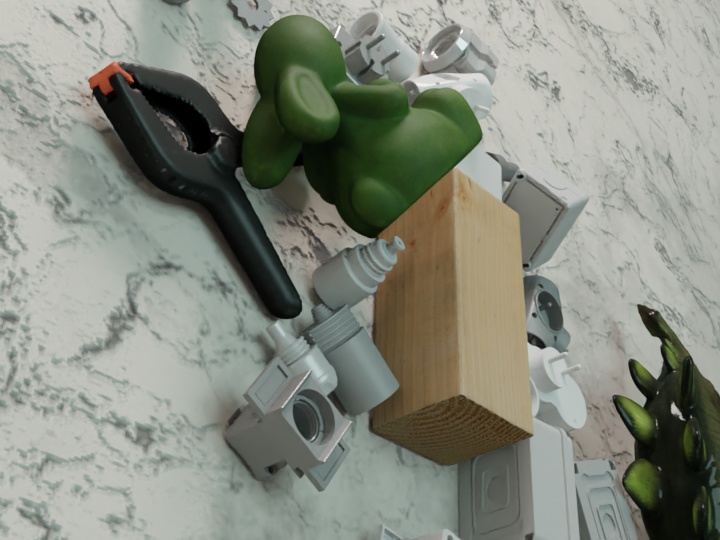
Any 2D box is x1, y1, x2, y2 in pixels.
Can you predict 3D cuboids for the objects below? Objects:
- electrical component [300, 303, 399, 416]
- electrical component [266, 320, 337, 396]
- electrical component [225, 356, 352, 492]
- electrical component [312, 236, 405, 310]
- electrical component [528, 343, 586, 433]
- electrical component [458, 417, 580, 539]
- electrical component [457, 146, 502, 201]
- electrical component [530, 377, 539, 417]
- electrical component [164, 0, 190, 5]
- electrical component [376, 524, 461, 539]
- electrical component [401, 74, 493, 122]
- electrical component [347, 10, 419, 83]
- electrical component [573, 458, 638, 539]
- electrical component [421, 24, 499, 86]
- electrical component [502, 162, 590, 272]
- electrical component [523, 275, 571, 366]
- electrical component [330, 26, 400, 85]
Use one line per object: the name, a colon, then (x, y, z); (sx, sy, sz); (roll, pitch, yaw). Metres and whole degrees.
electrical component: (-0.011, 0.061, 0.781); (0.081, 0.043, 0.043); (58, 37, -5)
electrical component: (-0.044, 0.062, 0.748); (0.061, 0.035, 0.035); (55, 37, -6)
electrical component: (-0.048, 0.102, 0.693); (0.081, 0.064, 0.042); (54, 37, -12)
electrical component: (0.000, 0.000, 0.808); (0.040, 0.078, 0.040); (41, 28, -28)
electrical component: (0.156, 0.090, 0.937); (0.138, 0.074, 0.052); (42, 41, -26)
electrical component: (0.124, 0.178, 0.841); (0.057, 0.078, 0.113); (29, 48, -33)
electrical component: (0.082, -0.073, 0.971); (0.100, 0.048, 0.099); (33, 46, -34)
electrical component: (0.113, 0.109, 0.890); (0.045, 0.055, 0.045); (28, 49, -37)
electrical component: (-0.129, -0.232, 0.810); (0.045, 0.055, 0.045); (29, 48, -37)
electrical component: (0.047, 0.210, 0.741); (0.081, 0.064, 0.042); (40, 43, -28)
electrical component: (0.088, -0.153, 0.987); (0.077, 0.079, 0.043); (-10, 114, -26)
electrical component: (0.023, -0.202, 0.987); (0.065, 0.044, 0.044); (34, 45, -39)
electrical component: (0.188, 0.221, 0.908); (0.078, 0.057, 0.113); (7, 63, -48)
electrical component: (0.098, -0.205, 1.064); (0.057, 0.058, 0.078); (42, 43, -29)
electrical component: (0.164, -0.046, 1.021); (0.062, 0.096, 0.061); (40, 32, 19)
electrical component: (0.169, 0.057, 0.997); (0.079, 0.044, 0.077); (46, 40, -22)
electrical component: (-0.001, -0.173, 0.909); (0.066, 0.077, 0.047); (43, 41, -24)
